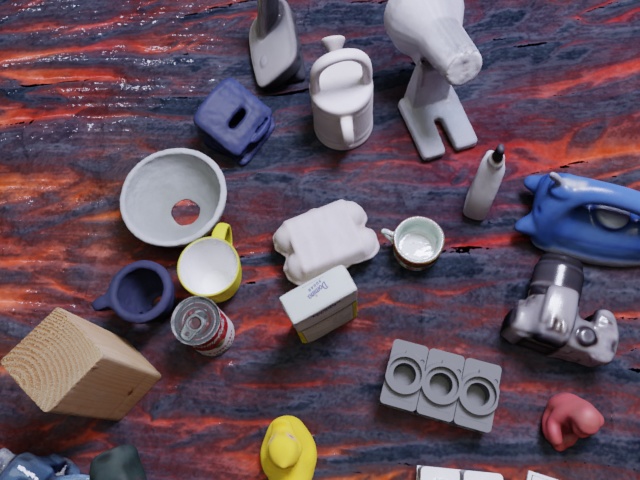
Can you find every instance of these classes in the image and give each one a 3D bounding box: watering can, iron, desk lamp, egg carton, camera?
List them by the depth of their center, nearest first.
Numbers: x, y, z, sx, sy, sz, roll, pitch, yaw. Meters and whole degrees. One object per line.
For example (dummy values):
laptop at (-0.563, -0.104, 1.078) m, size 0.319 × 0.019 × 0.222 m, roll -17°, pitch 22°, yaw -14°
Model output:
camera at (0.344, 0.092, 0.801) m, size 0.143 × 0.101 × 0.137 m, roll 17°, pitch 72°, yaw 10°
iron at (0.425, -0.037, 0.822) m, size 0.258 × 0.141 × 0.119 m, roll 14°, pitch 71°, yaw 9°
egg carton at (0.008, 0.003, 0.871) m, size 0.150 × 0.069 × 0.107 m, roll -22°, pitch 70°, yaw -5°
desk lamp at (0.182, -0.267, 0.884) m, size 0.118 × 0.214 × 0.203 m, roll -19°, pitch 69°, yaw -3°
watering can at (0.030, -0.236, 0.892) m, size 0.101 × 0.194 × 0.172 m, roll -29°, pitch 70°, yaw -7°

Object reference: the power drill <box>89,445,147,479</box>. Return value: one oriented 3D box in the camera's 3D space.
power drill at (-0.196, 0.359, 0.677) m, size 0.075 × 0.208 × 0.229 m, roll -26°, pitch 70°, yaw -6°

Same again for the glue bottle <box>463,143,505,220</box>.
glue bottle at (0.246, -0.094, 0.837) m, size 0.037 × 0.173 × 0.078 m, roll 15°, pitch 71°, yaw 9°

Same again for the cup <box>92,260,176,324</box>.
cup at (-0.262, 0.090, 0.842) m, size 0.118 × 0.095 × 0.091 m, roll -17°, pitch 69°, yaw -3°

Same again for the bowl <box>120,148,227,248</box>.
bowl at (-0.222, -0.056, 0.905) m, size 0.167 × 0.075 × 0.167 m, roll -1°, pitch 70°, yaw 3°

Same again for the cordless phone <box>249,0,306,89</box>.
cordless phone at (-0.081, -0.356, 0.948) m, size 0.094 × 0.185 × 0.147 m, roll -14°, pitch 69°, yaw -1°

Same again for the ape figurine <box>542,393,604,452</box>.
ape figurine at (0.336, 0.238, 0.752) m, size 0.077 × 0.092 × 0.076 m, roll -1°, pitch 70°, yaw 4°

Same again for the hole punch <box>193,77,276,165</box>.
hole punch at (-0.137, -0.196, 0.943) m, size 0.101 × 0.091 × 0.109 m, roll 31°, pitch 74°, yaw 14°

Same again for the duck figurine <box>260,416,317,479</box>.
duck figurine at (-0.045, 0.286, 0.760) m, size 0.077 × 0.086 × 0.104 m, roll -9°, pitch 69°, yaw 1°

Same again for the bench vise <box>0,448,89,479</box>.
bench vise at (-0.338, 0.335, 0.689) m, size 0.207 × 0.220 × 0.121 m, roll 15°, pitch 71°, yaw 9°
